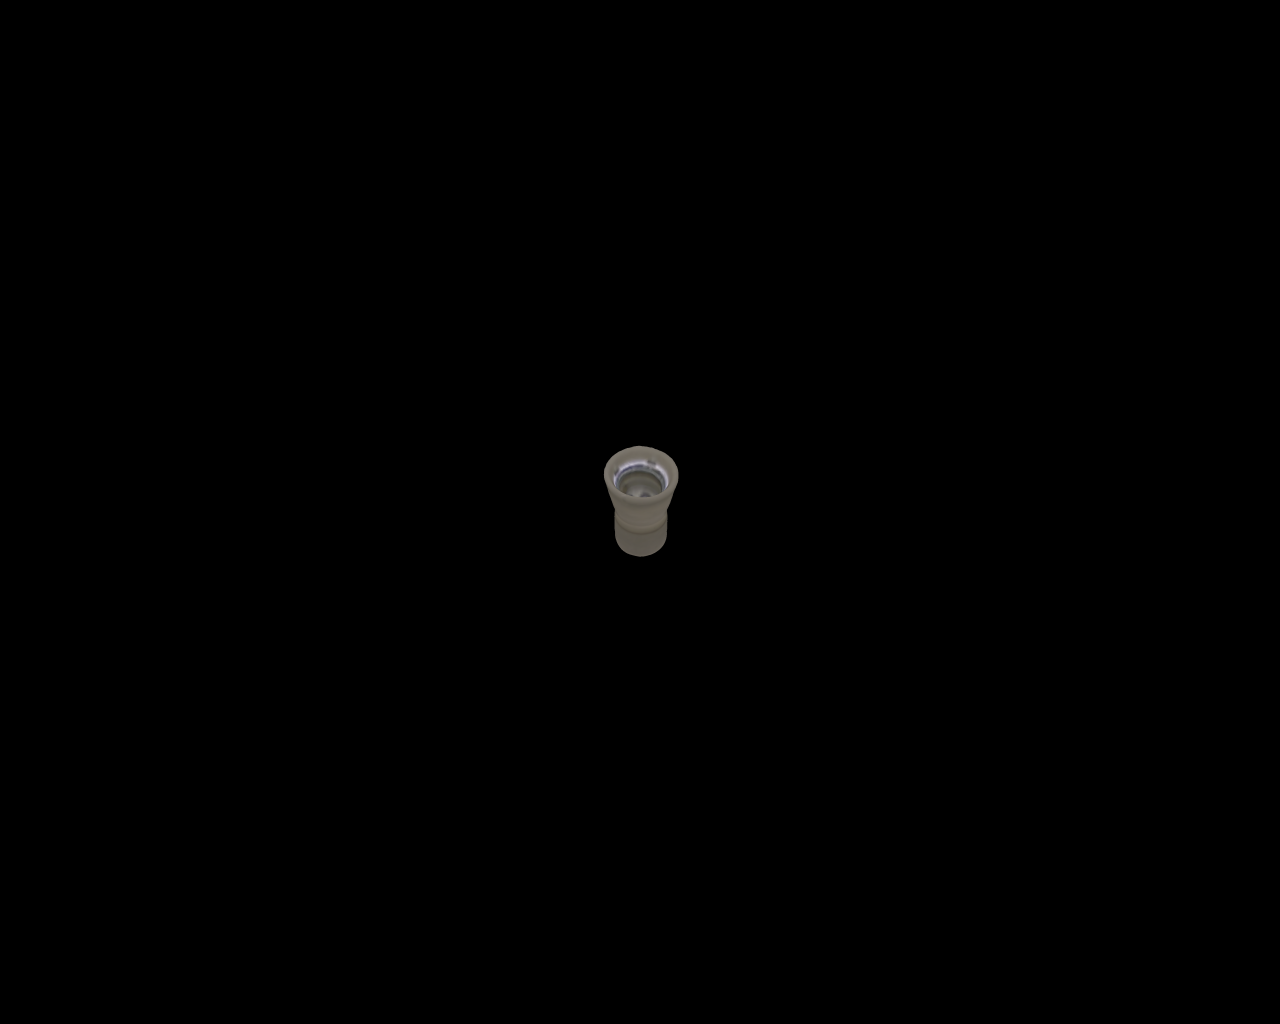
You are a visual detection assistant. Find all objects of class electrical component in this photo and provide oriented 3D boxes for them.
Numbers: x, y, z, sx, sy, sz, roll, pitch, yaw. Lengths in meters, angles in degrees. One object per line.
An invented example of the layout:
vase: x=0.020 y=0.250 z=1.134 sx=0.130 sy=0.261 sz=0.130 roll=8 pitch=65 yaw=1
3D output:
electrical component: x=0.001 y=-0.003 z=0.650 sx=0.044 sy=0.044 sz=0.065 roll=0 pitch=-41 yaw=0
